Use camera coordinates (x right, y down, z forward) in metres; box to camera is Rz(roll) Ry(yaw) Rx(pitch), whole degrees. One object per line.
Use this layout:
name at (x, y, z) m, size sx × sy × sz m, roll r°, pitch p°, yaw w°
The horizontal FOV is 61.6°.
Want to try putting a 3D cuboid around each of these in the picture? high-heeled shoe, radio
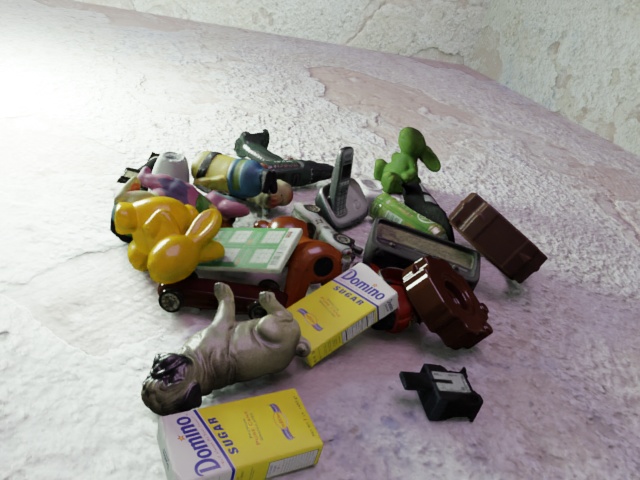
high-heeled shoe at (0.269, -0.052, 1.304) m, size 0.145 × 0.086 × 0.249 m, roll 27°, pitch 30°, yaw -54°
radio at (0.201, 0.043, 1.077) m, size 0.230 × 0.073 × 0.131 m, roll 19°, pitch 30°, yaw 6°

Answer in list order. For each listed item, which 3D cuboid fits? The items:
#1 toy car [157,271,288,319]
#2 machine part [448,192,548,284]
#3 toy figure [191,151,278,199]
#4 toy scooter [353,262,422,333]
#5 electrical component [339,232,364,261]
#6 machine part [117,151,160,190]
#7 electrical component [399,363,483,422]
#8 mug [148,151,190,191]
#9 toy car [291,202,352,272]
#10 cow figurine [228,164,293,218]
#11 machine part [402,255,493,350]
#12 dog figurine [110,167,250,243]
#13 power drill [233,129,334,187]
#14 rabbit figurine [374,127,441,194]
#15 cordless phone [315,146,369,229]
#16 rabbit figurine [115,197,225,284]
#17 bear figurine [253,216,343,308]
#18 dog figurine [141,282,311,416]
toy car at (-0.152, 0.091, 0.842) m, size 0.202 × 0.053 × 0.089 m, roll 8°, pitch 19°, yaw 0°
machine part at (0.371, -0.006, 1.144) m, size 0.201 × 0.087 × 0.201 m, roll 44°, pitch 11°, yaw 5°
toy figure at (-0.174, -0.130, 1.080) m, size 0.180 × 0.082 × 0.089 m, roll 6°, pitch 69°, yaw 20°
toy scooter at (0.138, 0.099, 0.956) m, size 0.135 × 0.075 × 0.184 m, roll 8°, pitch 27°, yaw -19°
electrical component at (0.040, 0.011, 1.106) m, size 0.094 × 0.021 × 0.063 m, roll 29°, pitch 33°, yaw 21°
machine part at (-0.376, -0.148, 1.160) m, size 0.084 × 0.039 × 0.139 m, roll 8°, pitch 32°, yaw 2°
electrical component at (0.170, 0.222, 0.787) m, size 0.119 × 0.047 × 0.075 m, roll 5°, pitch 31°, yaw -18°
mug at (-0.296, -0.126, 1.090) m, size 0.081 × 0.107 × 0.109 m, roll 22°, pitch 32°, yaw 7°
toy car at (-0.002, -0.003, 1.057) m, size 0.056 × 0.073 × 0.202 m, roll -2°, pitch 34°, yaw -34°
cow figurine at (-0.153, -0.118, 1.167) m, size 0.195 × 0.085 × 0.127 m, roll 14°, pitch 30°, yaw 1°
machine part at (0.220, 0.104, 0.925) m, size 0.179 × 0.056 × 0.179 m, roll 35°, pitch 29°, yaw -23°
dog figurine at (-0.246, -0.045, 0.983) m, size 0.219 × 0.108 × 0.192 m, roll 17°, pitch 29°, yaw -3°
power drill at (-0.102, -0.196, 1.341) m, size 0.232 × 0.086 × 0.207 m, roll -16°, pitch 50°, yaw -38°
rabbit figurine at (0.239, -0.210, 1.421) m, size 0.159 × 0.170 × 0.121 m, roll 9°, pitch 31°, yaw -11°
cordless phone at (0.058, -0.125, 1.181) m, size 0.089 × 0.184 × 0.146 m, roll 28°, pitch 32°, yaw 28°
rabbit figurine at (-0.231, 0.011, 0.847) m, size 0.162 × 0.121 × 0.173 m, roll -9°, pitch 30°, yaw -18°
bear figurine at (-0.044, 0.035, 0.963) m, size 0.120 × 0.131 × 0.196 m, roll -2°, pitch 16°, yaw -31°
dog figurine at (-0.117, 0.166, 0.703) m, size 0.173 × 0.121 × 0.190 m, roll 8°, pitch 36°, yaw 16°
